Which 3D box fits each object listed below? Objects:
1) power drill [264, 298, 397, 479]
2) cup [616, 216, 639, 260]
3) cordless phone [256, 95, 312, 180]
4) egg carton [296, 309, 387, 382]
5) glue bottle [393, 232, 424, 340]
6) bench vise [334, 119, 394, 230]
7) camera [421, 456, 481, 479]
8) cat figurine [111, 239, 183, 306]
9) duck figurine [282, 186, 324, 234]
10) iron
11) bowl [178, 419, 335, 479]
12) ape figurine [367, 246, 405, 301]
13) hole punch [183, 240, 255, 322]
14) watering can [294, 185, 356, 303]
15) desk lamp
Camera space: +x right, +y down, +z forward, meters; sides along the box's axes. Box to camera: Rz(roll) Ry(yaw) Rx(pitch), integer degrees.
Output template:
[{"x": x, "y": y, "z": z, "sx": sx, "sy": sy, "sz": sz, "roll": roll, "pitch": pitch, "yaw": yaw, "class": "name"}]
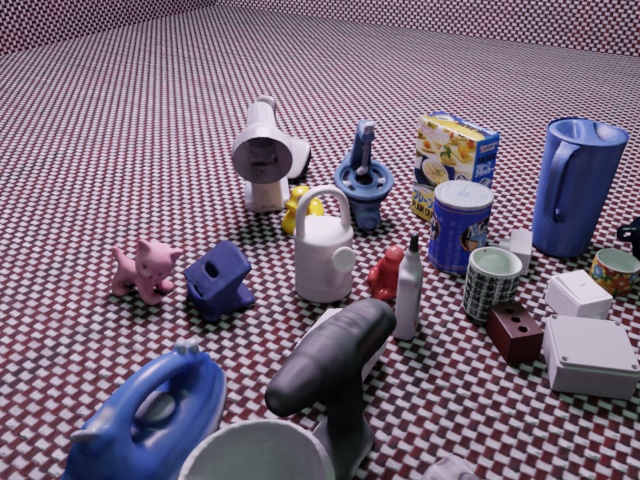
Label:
[{"x": 0.017, "y": 0.177, "z": 0.653, "sx": 0.075, "sy": 0.208, "sz": 0.230, "roll": 17, "pitch": 36, "yaw": 25, "class": "power drill"}, {"x": 0.581, "y": 0.014, "z": 1.020, "sx": 0.117, "sy": 0.095, "sz": 0.091, "roll": 2, "pitch": 32, "yaw": 3, "class": "cup"}, {"x": -0.093, "y": -0.240, "z": 1.340, "sx": 0.147, "sy": 0.185, "sz": 0.094, "roll": 13, "pitch": 34, "yaw": 20, "class": "cordless phone"}, {"x": 0.027, "y": 0.161, "z": 0.810, "sx": 0.107, "sy": 0.069, "sz": 0.150, "roll": 16, "pitch": 35, "yaw": 24, "class": "egg carton"}, {"x": 0.136, "y": 0.064, "z": 0.867, "sx": 0.037, "sy": 0.173, "sz": 0.078, "roll": 8, "pitch": 33, "yaw": 13, "class": "glue bottle"}, {"x": 0.072, "y": -0.156, "z": 1.173, "sx": 0.122, "sy": 0.220, "sz": 0.206, "roll": -15, "pitch": 35, "yaw": -23, "class": "bench vise"}, {"x": 0.131, "y": 0.299, "z": 0.561, "sx": 0.137, "sy": 0.101, "sz": 0.142, "roll": -20, "pitch": 37, "yaw": -29, "class": "camera"}, {"x": -0.292, "y": 0.041, "z": 0.956, "sx": 0.127, "sy": 0.118, "sz": 0.067, "roll": 11, "pitch": 34, "yaw": 17, "class": "cat figurine"}, {"x": -0.035, "y": -0.069, "z": 1.162, "sx": 0.077, "sy": 0.086, "sz": 0.105, "roll": 23, "pitch": 39, "yaw": 32, "class": "duck figurine"}, {"x": -0.194, "y": 0.197, "z": 0.685, "sx": 0.118, "sy": 0.141, "sz": 0.259, "roll": 14, "pitch": 35, "yaw": 21, "class": "iron"}, {"x": -0.067, "y": 0.280, "z": 0.615, "sx": 0.167, "sy": 0.075, "sz": 0.167, "roll": 0, "pitch": 32, "yaw": 0, "class": "bowl"}, {"x": 0.121, "y": 0.051, "z": 0.963, "sx": 0.077, "sy": 0.092, "sz": 0.076, "roll": 13, "pitch": 35, "yaw": 21, "class": "ape figurine"}, {"x": -0.168, "y": 0.065, "z": 0.943, "sx": 0.101, "sy": 0.091, "sz": 0.108, "roll": -19, "pitch": 37, "yaw": -28, "class": "hole punch"}, {"x": 0.011, "y": 0.003, "z": 0.945, "sx": 0.101, "sy": 0.194, "sz": 0.172, "roll": -26, "pitch": 41, "yaw": -35, "class": "watering can"}, {"x": -0.119, "y": -0.166, "z": 1.195, "sx": 0.118, "sy": 0.214, "sz": 0.203, "roll": -4, "pitch": 32, "yaw": -5, "class": "desk lamp"}]
